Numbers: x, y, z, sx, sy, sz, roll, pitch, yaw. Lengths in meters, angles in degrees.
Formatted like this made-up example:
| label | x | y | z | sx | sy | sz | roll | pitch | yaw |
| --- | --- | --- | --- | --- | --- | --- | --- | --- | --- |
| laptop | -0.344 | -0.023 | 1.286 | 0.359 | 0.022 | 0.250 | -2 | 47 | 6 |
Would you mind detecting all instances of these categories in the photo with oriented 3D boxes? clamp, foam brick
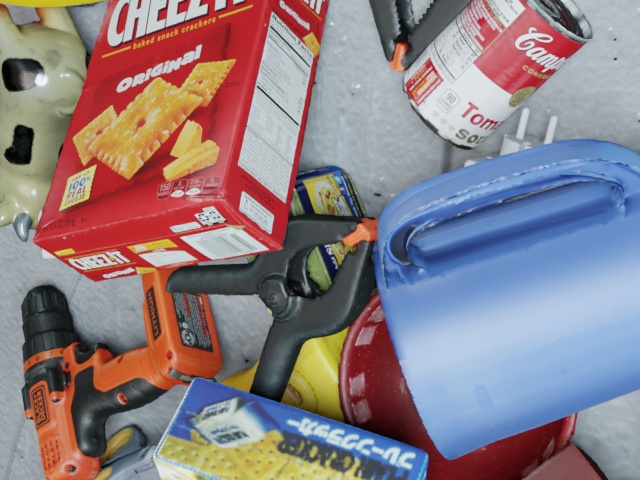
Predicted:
| label | x | y | z | sx | sy | sz | roll | pitch | yaw |
| --- | --- | --- | --- | --- | --- | --- | --- | --- | --- |
| clamp | -0.029 | 0.030 | 0.693 | 0.120 | 0.039 | 0.172 | 47 | 118 | 9 |
| clamp | 0.085 | -0.208 | 0.671 | 0.165 | 0.036 | 0.210 | 16 | 110 | 29 |
| foam brick | 0.144 | 0.169 | 0.645 | 0.078 | 0.051 | 0.053 | -39 | 54 | 9 |

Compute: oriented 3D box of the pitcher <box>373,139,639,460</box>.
| label | x | y | z | sx | sy | sz | roll | pitch | yaw |
| --- | --- | --- | --- | --- | --- | --- | --- | --- | --- |
| pitcher | 0.155 | 0.017 | 0.582 | 0.243 | 0.149 | 0.145 | -20 | 83 | 12 |

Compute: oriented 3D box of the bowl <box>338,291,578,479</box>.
| label | x | y | z | sx | sy | sz | roll | pitch | yaw |
| --- | --- | --- | --- | --- | --- | --- | --- | --- | --- |
| bowl | 0.096 | 0.095 | 0.711 | 0.162 | 0.055 | 0.162 | 2 | 96 | 25 |

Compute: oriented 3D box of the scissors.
| label | x | y | z | sx | sy | sz | roll | pitch | yaw |
| --- | --- | --- | --- | --- | --- | --- | --- | --- | --- |
| scissors | -0.136 | 0.166 | 0.865 | 0.202 | 0.096 | 0.016 | -33 | 110 | 28 |

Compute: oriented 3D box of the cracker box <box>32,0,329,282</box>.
| label | x | y | z | sx | sy | sz | roll | pitch | yaw |
| --- | --- | --- | --- | --- | --- | --- | --- | --- | --- |
| cracker box | -0.091 | -0.088 | 0.722 | 0.164 | 0.072 | 0.213 | -10 | 57 | 33 |

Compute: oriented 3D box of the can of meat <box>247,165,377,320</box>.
| label | x | y | z | sx | sy | sz | roll | pitch | yaw |
| --- | --- | --- | --- | --- | --- | --- | --- | --- | --- |
| can of meat | -0.005 | 0.001 | 0.745 | 0.058 | 0.083 | 0.102 | -23 | 88 | 34 |

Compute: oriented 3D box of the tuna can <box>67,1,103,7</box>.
| label | x | y | z | sx | sy | sz | roll | pitch | yaw |
| --- | --- | --- | --- | --- | --- | --- | --- | --- | --- |
| tuna can | -0.200 | -0.229 | 0.848 | 0.086 | 0.033 | 0.086 | 7 | 104 | 31 |

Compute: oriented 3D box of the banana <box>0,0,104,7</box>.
| label | x | y | z | sx | sy | sz | roll | pitch | yaw |
| --- | --- | --- | --- | --- | --- | --- | --- | --- | --- |
| banana | -0.147 | -0.204 | 0.786 | 0.198 | 0.069 | 0.037 | -12 | 82 | 13 |

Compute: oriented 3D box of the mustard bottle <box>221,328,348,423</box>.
| label | x | y | z | sx | sy | sz | roll | pitch | yaw |
| --- | --- | --- | --- | --- | --- | --- | --- | --- | --- |
| mustard bottle | -0.038 | 0.139 | 0.811 | 0.192 | 0.058 | 0.096 | -44 | 76 | 31 |

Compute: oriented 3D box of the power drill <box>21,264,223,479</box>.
| label | x | y | z | sx | sy | sz | roll | pitch | yaw |
| --- | --- | --- | --- | --- | --- | --- | --- | --- | --- |
| power drill | -0.171 | 0.087 | 0.868 | 0.188 | 0.057 | 0.184 | -35 | 59 | 29 |

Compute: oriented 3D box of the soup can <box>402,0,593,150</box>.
| label | x | y | z | sx | sy | sz | roll | pitch | yaw |
| --- | --- | --- | --- | --- | --- | --- | --- | --- | --- |
| soup can | 0.107 | -0.113 | 0.660 | 0.102 | 0.068 | 0.068 | -45 | 76 | 31 |

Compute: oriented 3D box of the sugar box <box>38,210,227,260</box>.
| label | x | y | z | sx | sy | sz | roll | pitch | yaw |
| --- | --- | --- | --- | --- | --- | --- | --- | --- | --- |
| sugar box | -0.119 | -0.013 | 0.809 | 0.176 | 0.093 | 0.048 | 2 | 101 | 31 |
